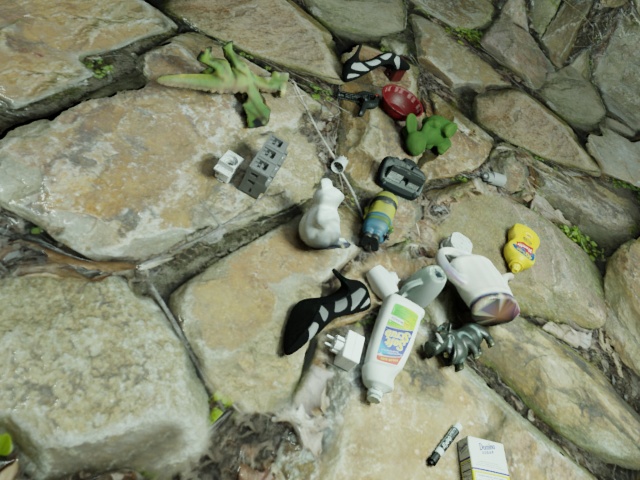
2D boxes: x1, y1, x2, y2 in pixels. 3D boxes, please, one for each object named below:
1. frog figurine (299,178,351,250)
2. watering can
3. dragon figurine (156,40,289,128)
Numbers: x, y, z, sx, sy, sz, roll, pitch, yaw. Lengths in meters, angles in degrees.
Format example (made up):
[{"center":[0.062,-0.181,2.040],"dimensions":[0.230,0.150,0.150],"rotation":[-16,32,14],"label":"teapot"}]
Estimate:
[{"center":[0.004,-0.061,1.220],"dimensions":[0.123,0.157,0.139],"rotation":[-12,20,-3],"label":"frog figurine"},{"center":[0.439,0.120,1.329],"dimensions":[0.346,0.102,0.229],"rotation":[18,35,-32],"label":"watering can"},{"center":[-0.231,-0.411,1.426],"dimensions":[0.418,0.243,0.120],"rotation":[-43,-1,-43],"label":"dragon figurine"}]
